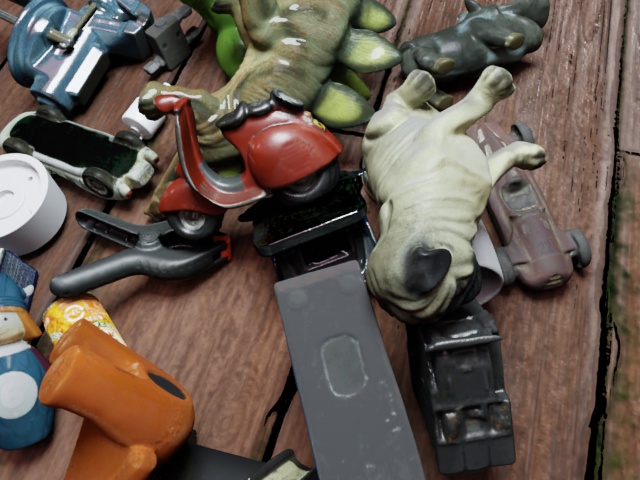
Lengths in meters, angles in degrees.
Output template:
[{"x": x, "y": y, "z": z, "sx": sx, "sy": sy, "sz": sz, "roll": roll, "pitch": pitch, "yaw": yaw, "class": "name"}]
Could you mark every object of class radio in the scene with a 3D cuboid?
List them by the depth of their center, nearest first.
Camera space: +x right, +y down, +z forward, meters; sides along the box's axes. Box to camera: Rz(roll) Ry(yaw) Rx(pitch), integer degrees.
[{"x": 0.030, "y": 0.137, "z": 0.414, "sx": 0.073, "sy": 0.131, "sz": 0.230, "roll": -17, "pitch": 61, "yaw": 0, "class": "radio"}]

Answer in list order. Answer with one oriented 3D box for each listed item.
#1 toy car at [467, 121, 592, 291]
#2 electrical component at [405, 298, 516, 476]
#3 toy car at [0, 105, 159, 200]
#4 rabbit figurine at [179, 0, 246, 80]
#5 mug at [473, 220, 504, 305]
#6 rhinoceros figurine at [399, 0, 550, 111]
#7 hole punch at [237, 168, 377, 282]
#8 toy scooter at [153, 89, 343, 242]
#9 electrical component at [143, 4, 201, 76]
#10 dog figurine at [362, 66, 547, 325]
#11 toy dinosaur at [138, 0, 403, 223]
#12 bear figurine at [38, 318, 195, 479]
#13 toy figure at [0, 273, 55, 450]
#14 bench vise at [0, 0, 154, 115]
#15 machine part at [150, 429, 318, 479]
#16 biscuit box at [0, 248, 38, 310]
[{"x": 0.193, "y": -0.044, "z": 0.538, "sx": 0.089, "sy": 0.053, "sz": 0.202, "roll": -14, "pitch": 63, "yaw": 3, "class": "toy car"}, {"x": 0.104, "y": 0.110, "z": 0.419, "sx": 0.058, "sy": 0.115, "sz": 0.134, "roll": -9, "pitch": 105, "yaw": 4, "class": "electrical component"}, {"x": -0.281, "y": -0.100, "z": 0.624, "sx": 0.202, "sy": 0.056, "sz": 0.073, "roll": 20, "pitch": 60, "yaw": 15, "class": "toy car"}, {"x": -0.113, "y": -0.271, "z": 0.652, "sx": 0.121, "sy": 0.170, "sz": 0.159, "roll": -14, "pitch": 20, "yaw": -2, "class": "rabbit figurine"}, {"x": 0.106, "y": 0.003, "z": 0.504, "sx": 0.109, "sy": 0.080, "sz": 0.107, "roll": 9, "pitch": 49, "yaw": -12, "class": "mug"}, {"x": 0.185, "y": -0.228, "z": 0.629, "sx": 0.190, "sy": 0.073, "sz": 0.112, "roll": -25, "pitch": 51, "yaw": -4, "class": "rhinoceros figurine"}, {"x": -0.001, "y": -0.002, "z": 0.526, "sx": 0.142, "sy": 0.092, "sz": 0.116, "roll": -23, "pitch": 30, "yaw": 5, "class": "hole punch"}, {"x": -0.077, "y": -0.084, "z": 0.491, "sx": 0.184, "sy": 0.135, "sz": 0.075, "roll": -20, "pitch": 22, "yaw": 8, "class": "toy scooter"}, {"x": -0.195, "y": -0.254, "z": 0.689, "sx": 0.021, "sy": 0.063, "sz": 0.094, "roll": 35, "pitch": 73, "yaw": 22, "class": "electrical component"}, {"x": 0.065, "y": -0.031, "z": 0.429, "sx": 0.190, "sy": 0.121, "sz": 0.172, "roll": -53, "pitch": 24, "yaw": -21, "class": "dog figurine"}, {"x": -0.028, "y": -0.191, "z": 0.555, "sx": 0.198, "sy": 0.105, "sz": 0.471, "roll": 36, "pitch": 100, "yaw": -16, "class": "toy dinosaur"}, {"x": -0.189, "y": 0.178, "z": 0.402, "sx": 0.132, "sy": 0.120, "sz": 0.196, "roll": 40, "pitch": 83, "yaw": -20, "class": "bear figurine"}, {"x": -0.276, "y": 0.105, "z": 0.481, "sx": 0.058, "sy": 0.064, "sz": 0.154, "roll": -9, "pitch": 93, "yaw": 37, "class": "toy figure"}, {"x": -0.341, "y": -0.283, "z": 0.680, "sx": 0.241, "sy": 0.129, "sz": 0.223, "roll": 24, "pitch": 86, "yaw": -1, "class": "bench vise"}, {"x": -0.068, "y": 0.190, "z": 0.437, "sx": 0.139, "sy": 0.084, "sz": 0.039, "roll": 5, "pitch": 95, "yaw": 20, "class": "machine part"}, {"x": -0.337, "y": 0.110, "z": 0.513, "sx": 0.059, "sy": 0.062, "sz": 0.203, "roll": -4, "pitch": 61, "yaw": 7, "class": "biscuit box"}]
